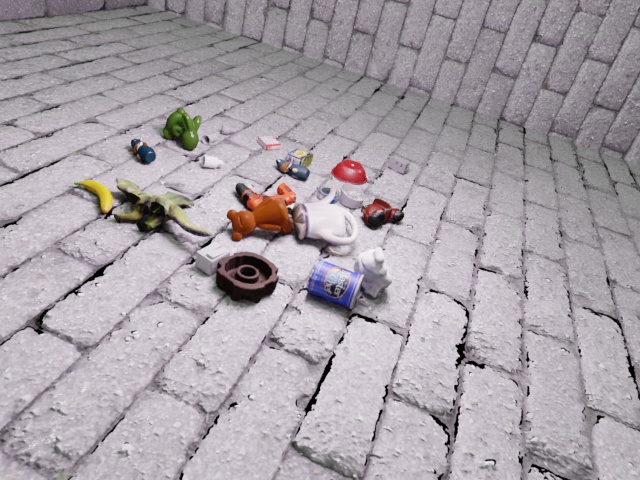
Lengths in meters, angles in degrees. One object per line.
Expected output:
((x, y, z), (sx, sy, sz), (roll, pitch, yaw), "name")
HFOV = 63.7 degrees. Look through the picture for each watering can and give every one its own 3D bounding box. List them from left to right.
((0.005, -0.090, 1.791), (0.224, 0.102, 0.355), (3, 35, -18), "watering can")

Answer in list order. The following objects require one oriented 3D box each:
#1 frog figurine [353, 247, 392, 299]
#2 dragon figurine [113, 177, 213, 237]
((0.163, 0.079, 1.544), (0.123, 0.156, 0.140), (-4, 36, -30), "frog figurine")
((-0.486, -0.110, 1.638), (0.411, 0.120, 0.247), (20, 24, 7), "dragon figurine")
